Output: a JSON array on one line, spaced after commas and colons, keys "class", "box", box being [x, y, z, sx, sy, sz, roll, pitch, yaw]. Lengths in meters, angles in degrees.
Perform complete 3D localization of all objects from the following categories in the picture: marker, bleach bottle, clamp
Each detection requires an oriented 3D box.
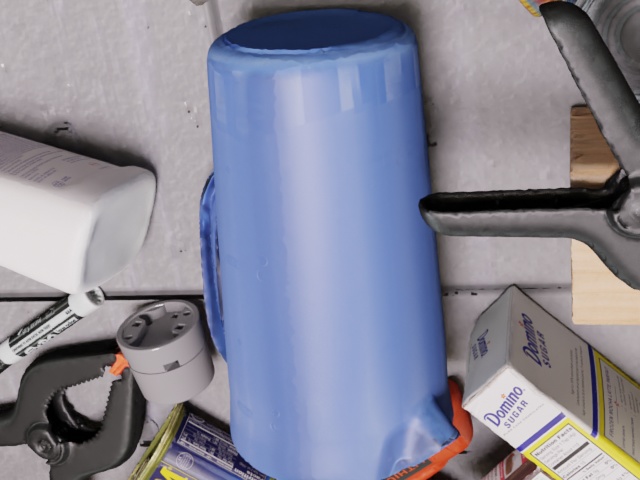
[{"class": "marker", "box": [-0.194, 0.064, 0.730, 0.121, 0.020, 0.020, -33, 106, 27]}, {"class": "bleach bottle", "box": [-0.234, -0.045, 0.645, 0.251, 0.102, 0.068, 20, 109, 10]}, {"class": "clamp", "box": [-0.196, 0.135, 0.757, 0.164, 0.036, 0.210, 37, 117, 2]}, {"class": "clamp", "box": [0.142, -0.030, 0.479, 0.171, 0.039, 0.120, 18, 125, -2]}]

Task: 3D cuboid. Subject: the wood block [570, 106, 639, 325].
[{"class": "wood block", "box": [0.232, -0.016, 0.539, 0.206, 0.090, 0.090, 0, 118, 14]}]

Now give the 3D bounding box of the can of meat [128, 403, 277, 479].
[{"class": "can of meat", "box": [-0.087, 0.174, 0.743, 0.084, 0.057, 0.102, 30, 121, -7]}]

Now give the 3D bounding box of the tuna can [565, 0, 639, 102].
[{"class": "tuna can", "box": [0.166, -0.107, 0.538, 0.086, 0.033, 0.086, 6, 119, 11]}]

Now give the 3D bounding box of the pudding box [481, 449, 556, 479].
[{"class": "pudding box", "box": [0.140, 0.183, 0.641, 0.113, 0.039, 0.090, 37, 111, -12]}]

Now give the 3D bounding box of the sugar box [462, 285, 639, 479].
[{"class": "sugar box", "box": [0.164, 0.112, 0.625, 0.176, 0.093, 0.048, 36, 118, -6]}]

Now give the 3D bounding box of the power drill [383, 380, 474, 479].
[{"class": "power drill", "box": [0.115, 0.182, 0.695, 0.185, 0.057, 0.187, -36, 104, 23]}]

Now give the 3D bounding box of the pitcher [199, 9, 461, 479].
[{"class": "pitcher", "box": [-0.004, 0.001, 0.595, 0.149, 0.145, 0.243, -4, 114, 2]}]
